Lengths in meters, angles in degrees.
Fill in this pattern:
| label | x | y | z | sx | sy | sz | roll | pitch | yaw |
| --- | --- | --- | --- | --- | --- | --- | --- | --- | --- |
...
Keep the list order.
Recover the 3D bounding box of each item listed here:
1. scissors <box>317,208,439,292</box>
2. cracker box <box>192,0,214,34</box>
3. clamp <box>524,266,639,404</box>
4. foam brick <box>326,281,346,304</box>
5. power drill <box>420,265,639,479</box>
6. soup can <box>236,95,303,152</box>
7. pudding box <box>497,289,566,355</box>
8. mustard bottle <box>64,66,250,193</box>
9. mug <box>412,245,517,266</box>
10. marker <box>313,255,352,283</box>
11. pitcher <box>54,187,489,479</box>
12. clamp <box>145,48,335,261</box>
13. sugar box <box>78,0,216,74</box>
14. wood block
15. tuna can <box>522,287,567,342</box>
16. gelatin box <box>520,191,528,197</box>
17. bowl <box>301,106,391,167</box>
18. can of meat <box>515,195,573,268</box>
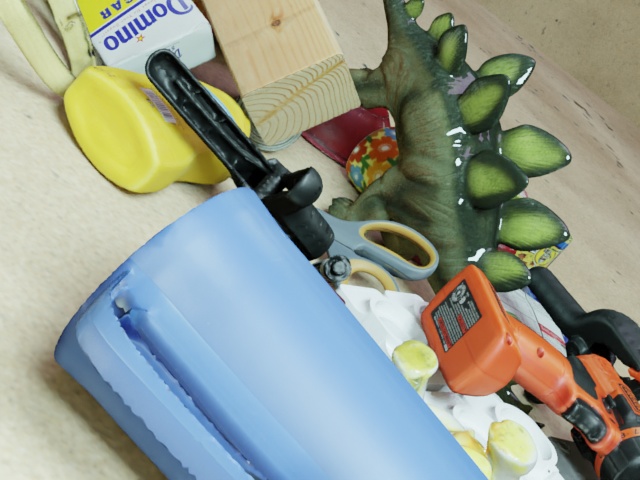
| label | x | y | z | sx | sy | sz | roll | pitch | yaw |
| --- | --- | --- | --- | --- | --- | --- | --- | --- | --- |
| scissors | -0.006 | 0.001 | 0.860 | 0.202 | 0.016 | 0.096 | 18 | 60 | 6 |
| cracker box | -0.129 | -0.281 | 1.091 | 0.213 | 0.072 | 0.164 | 5 | 38 | -34 |
| clamp | 0.214 | 0.081 | 0.863 | 0.039 | 0.172 | 0.120 | -12 | 93 | -25 |
| foam brick | -0.033 | 0.035 | 0.715 | 0.078 | 0.051 | 0.052 | 48 | 24 | 20 |
| power drill | 0.159 | 0.109 | 0.709 | 0.187 | 0.057 | 0.184 | 36 | 16 | -23 |
| soup can | -0.043 | -0.132 | 1.005 | 0.068 | 0.069 | 0.102 | 35 | 23 | -13 |
| pudding box | 0.184 | 0.083 | 0.996 | 0.090 | 0.039 | 0.113 | 33 | 21 | -14 |
| mustard bottle | -0.107 | -0.086 | 0.822 | 0.096 | 0.058 | 0.191 | 51 | 23 | 12 |
| mug | 0.138 | -0.014 | 1.033 | 0.117 | 0.093 | 0.081 | 26 | 12 | 19 |
| marker | 0.006 | 0.023 | 0.774 | 0.020 | 0.020 | 0.121 | 39 | -7 | -3 |
| pitcher | -0.011 | 0.102 | 0.522 | 0.149 | 0.145 | 0.243 | -36 | 78 | -34 |
| clamp | -0.030 | -0.033 | 0.750 | 0.165 | 0.036 | 0.210 | 41 | -9 | 36 |
| sugar box | -0.169 | -0.203 | 0.903 | 0.176 | 0.093 | 0.048 | 52 | -18 | 33 |
| wood block | -0.050 | -0.200 | 0.919 | 0.090 | 0.091 | 0.206 | 61 | 6 | -65 |
| tuna can | 0.238 | 0.079 | 1.096 | 0.086 | 0.034 | 0.086 | 33 | 22 | -16 |
| gelatin box | 0.202 | -0.027 | 1.193 | 0.030 | 0.073 | 0.089 | 29 | 23 | -29 |
| bowl | 0.022 | -0.141 | 1.147 | 0.162 | 0.055 | 0.162 | 34 | 22 | -16 |
| can of meat | 0.201 | 0.002 | 1.117 | 0.102 | 0.084 | 0.057 | 25 | 25 | -32 |
